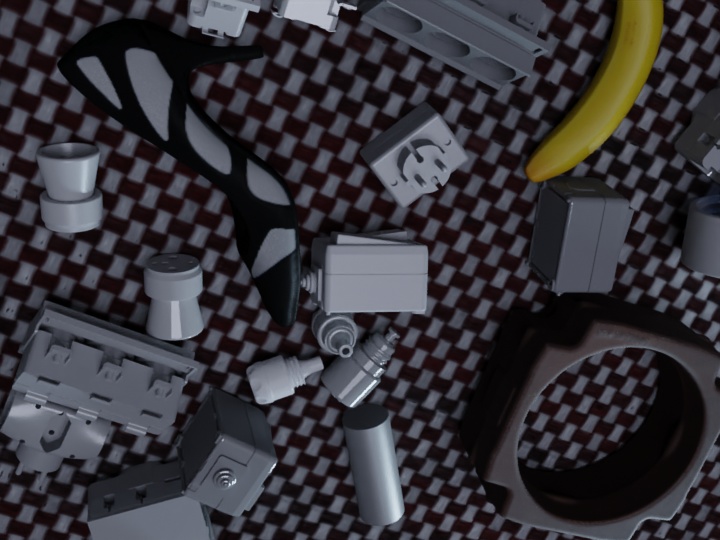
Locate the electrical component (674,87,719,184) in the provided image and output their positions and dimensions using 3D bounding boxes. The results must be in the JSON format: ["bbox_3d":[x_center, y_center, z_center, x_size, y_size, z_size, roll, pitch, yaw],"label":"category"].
[{"bbox_3d":[0.308,-0.117,0.875,0.050,0.055,0.089,34,101,-24],"label":"electrical component"}]

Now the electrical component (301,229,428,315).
[{"bbox_3d":[0.000,0.000,0.842,0.096,0.062,0.061,0,97,-14],"label":"electrical component"}]

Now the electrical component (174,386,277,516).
[{"bbox_3d":[-0.105,0.150,0.864,0.061,0.096,0.061,29,103,-23],"label":"electrical component"}]

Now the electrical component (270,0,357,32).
[{"bbox_3d":[-0.032,-0.206,0.762,0.081,0.042,0.063,13,111,-18],"label":"electrical component"}]

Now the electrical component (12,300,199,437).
[{"bbox_3d":[-0.197,0.078,0.823,0.121,0.063,0.079,22,146,-21],"label":"electrical component"}]

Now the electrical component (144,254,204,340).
[{"bbox_3d":[-0.143,0.020,0.829,0.045,0.045,0.055,-3,113,-12],"label":"electrical component"}]

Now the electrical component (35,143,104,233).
[{"bbox_3d":[-0.210,-0.060,0.778,0.045,0.045,0.055,-3,114,-12],"label":"electrical component"}]

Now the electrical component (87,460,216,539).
[{"bbox_3d":[-0.167,0.242,0.907,0.089,0.061,0.150,-14,115,-8],"label":"electrical component"}]

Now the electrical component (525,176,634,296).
[{"bbox_3d":[0.179,-0.023,0.880,0.061,0.061,0.096,1,112,-14],"label":"electrical component"}]

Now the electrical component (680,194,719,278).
[{"bbox_3d":[0.322,-0.035,0.888,0.108,0.108,0.060,-5,108,-12],"label":"electrical component"}]

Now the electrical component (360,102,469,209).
[{"bbox_3d":[0.046,-0.082,0.814,0.066,0.076,0.047,-37,116,3],"label":"electrical component"}]

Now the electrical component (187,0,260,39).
[{"bbox_3d":[-0.092,-0.198,0.734,0.042,0.081,0.063,11,138,-17],"label":"electrical component"}]

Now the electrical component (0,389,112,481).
[{"bbox_3d":[-0.247,0.133,0.851,0.077,0.043,0.079,22,105,-21],"label":"electrical component"}]

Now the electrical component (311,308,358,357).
[{"bbox_3d":[-0.018,0.052,0.863,0.035,0.061,0.035,-5,113,-12],"label":"electrical component"}]

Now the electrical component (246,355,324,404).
[{"bbox_3d":[-0.060,0.086,0.883,0.061,0.035,0.035,-19,116,-8],"label":"electrical component"}]

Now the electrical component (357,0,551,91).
[{"bbox_3d":[0.070,-0.188,0.778,0.121,0.079,0.063,22,77,-21],"label":"electrical component"}]

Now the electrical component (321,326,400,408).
[{"bbox_3d":[0.003,0.079,0.892,0.040,0.040,0.078,40,99,-25],"label":"electrical component"}]
